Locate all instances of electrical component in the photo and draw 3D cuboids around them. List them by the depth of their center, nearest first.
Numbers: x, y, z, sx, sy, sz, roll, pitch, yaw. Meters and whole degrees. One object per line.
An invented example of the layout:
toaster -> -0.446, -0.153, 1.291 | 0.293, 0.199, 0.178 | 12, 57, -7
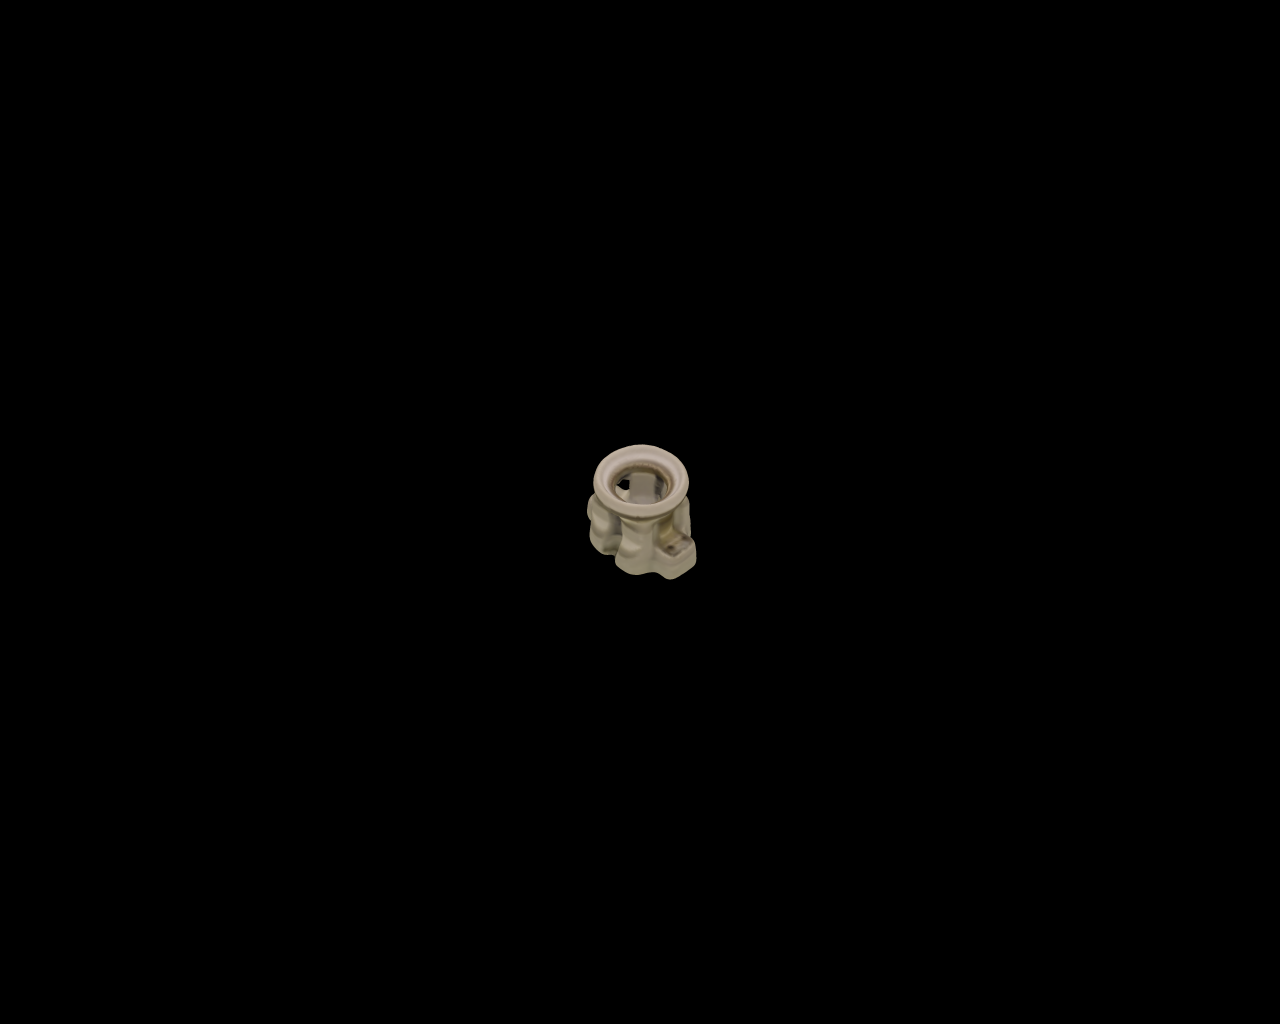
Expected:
electrical component -> 0.001, -0.003, 0.650 | 0.058, 0.056, 0.078 | -33, 54, -29
